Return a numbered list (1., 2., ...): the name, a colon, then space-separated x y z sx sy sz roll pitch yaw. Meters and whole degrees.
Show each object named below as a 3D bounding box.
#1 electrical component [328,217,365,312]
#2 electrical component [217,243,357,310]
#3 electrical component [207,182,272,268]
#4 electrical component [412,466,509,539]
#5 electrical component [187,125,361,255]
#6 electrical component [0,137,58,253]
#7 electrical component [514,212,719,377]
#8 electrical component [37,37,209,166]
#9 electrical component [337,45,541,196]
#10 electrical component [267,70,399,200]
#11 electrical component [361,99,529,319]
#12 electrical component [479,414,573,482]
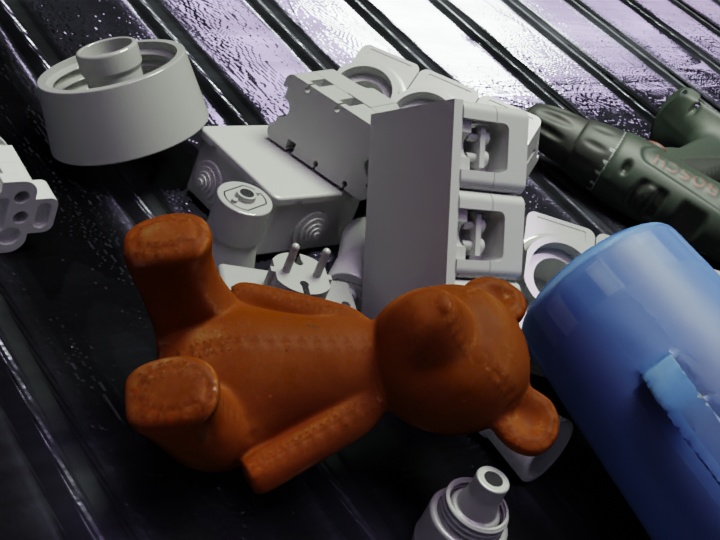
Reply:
1. electrical component: 0.000 0.000 0.705 0.044 0.044 0.065 25 38 1
2. electrical component: -0.040 0.016 0.624 0.083 0.075 0.047 9 36 -22
3. electrical component: -0.079 -0.021 0.661 0.044 0.065 0.044 16 34 -11
4. electrical component: 0.055 0.125 0.541 0.043 0.062 0.043 16 34 -11
5. electrical component: -0.058 -0.056 0.734 0.100 0.048 0.100 -9 43 -46
6. electrical component: -0.222 -0.047 0.617 0.078 0.058 0.057 -8 47 -39
7. electrical component: 0.166 0.029 0.714 0.150 0.061 0.089 17 63 -11
8. electrical component: -0.160 -0.119 0.712 0.108 0.060 0.108 -8 29 5
9. electrical component: 0.046 -0.095 0.793 0.150 0.061 0.089 27 69 17
10. electrical component: -0.007 -0.094 0.729 0.089 0.050 0.056 36 30 21
11. electrical component: 0.052 -0.020 0.646 0.062 0.150 0.089 3 0 -32
12. electrical component: 0.087 0.088 0.635 0.065 0.044 0.044 39 35 30
